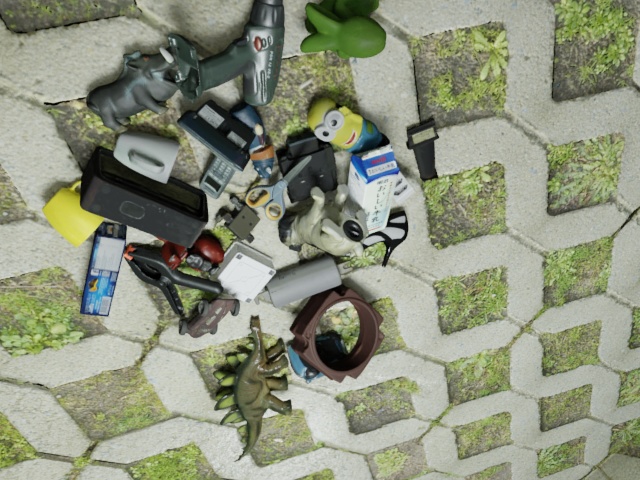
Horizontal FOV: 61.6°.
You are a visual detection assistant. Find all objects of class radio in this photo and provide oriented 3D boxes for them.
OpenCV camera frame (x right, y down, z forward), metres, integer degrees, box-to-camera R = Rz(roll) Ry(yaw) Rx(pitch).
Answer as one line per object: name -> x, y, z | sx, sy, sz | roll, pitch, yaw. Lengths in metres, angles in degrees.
radio -> -0.327, -0.077, 1.013 | 0.229, 0.131, 0.073 | 22, 115, -29

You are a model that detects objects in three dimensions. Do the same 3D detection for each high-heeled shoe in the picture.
high-heeled shoe -> 0.082, -0.028, 1.232 | 0.249, 0.086, 0.145 | 16, 86, -11

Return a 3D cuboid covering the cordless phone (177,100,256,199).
cordless phone -> -0.215, -0.161, 1.028 | 0.146, 0.089, 0.184 | 37, 143, -8

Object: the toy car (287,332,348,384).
toy car -> -0.010, 0.310, 1.403 | 0.162, 0.109, 0.102 | -12, 150, -24

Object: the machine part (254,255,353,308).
machine part -> -0.039, 0.096, 1.257 | 0.243, 0.079, 0.079 | -19, 126, -4

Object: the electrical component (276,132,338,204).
electrical component -> -0.027, -0.153, 1.109 | 0.115, 0.058, 0.134 | -21, 127, -7

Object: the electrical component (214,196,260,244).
electrical component -> -0.176, -0.037, 1.147 | 0.102, 0.045, 0.078 | 40, 77, -37

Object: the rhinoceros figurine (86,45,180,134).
rhinoceros figurine -> -0.312, -0.268, 0.935 | 0.190, 0.073, 0.112 | -30, 116, 5

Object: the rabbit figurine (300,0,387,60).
rabbit figurine -> 0.047, -0.367, 0.922 | 0.159, 0.170, 0.121 | -3, 122, -18

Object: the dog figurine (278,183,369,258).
dog figurine -> 0.000, -0.005, 1.118 | 0.121, 0.172, 0.190 | 0, 149, -36

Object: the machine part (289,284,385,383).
machine part -> 0.045, 0.225, 1.304 | 0.201, 0.087, 0.201 | 43, 76, -22

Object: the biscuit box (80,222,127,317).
biscuit box -> -0.447, 0.063, 1.108 | 0.059, 0.063, 0.202 | 11, 119, -25

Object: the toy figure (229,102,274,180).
toy figure -> -0.125, -0.190, 1.047 | 0.058, 0.064, 0.154 | -29, 125, -8

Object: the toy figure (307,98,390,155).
toy figure -> 0.054, -0.220, 1.079 | 0.180, 0.089, 0.082 | 15, 104, -36

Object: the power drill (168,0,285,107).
power drill -> -0.149, -0.330, 0.912 | 0.207, 0.086, 0.231 | -33, 142, -36

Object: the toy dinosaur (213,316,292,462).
toy dinosaur -> -0.176, 0.403, 1.403 | 0.199, 0.105, 0.470 | -4, 114, -7

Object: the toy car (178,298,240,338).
toy car -> -0.250, 0.178, 1.208 | 0.089, 0.053, 0.202 | 9, 151, -32

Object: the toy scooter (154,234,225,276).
toy scooter -> -0.268, 0.023, 1.097 | 0.183, 0.135, 0.075 | 32, 106, -34

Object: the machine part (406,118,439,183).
machine part -> 0.231, -0.192, 1.183 | 0.084, 0.039, 0.138 | -28, 125, -10

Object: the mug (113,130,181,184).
mug -> -0.322, -0.153, 0.986 | 0.107, 0.110, 0.080 | 19, 118, -13
